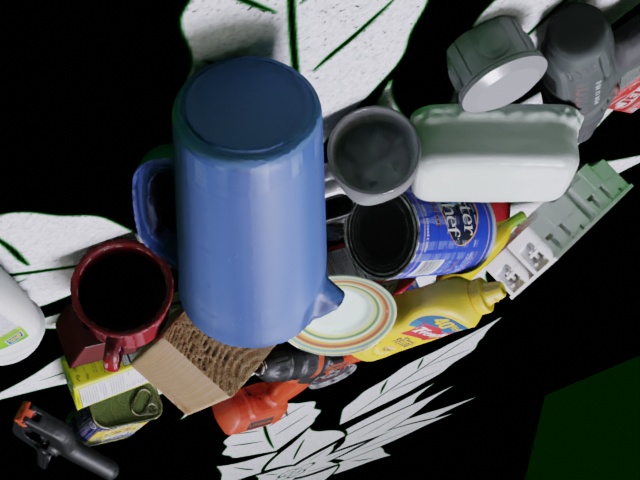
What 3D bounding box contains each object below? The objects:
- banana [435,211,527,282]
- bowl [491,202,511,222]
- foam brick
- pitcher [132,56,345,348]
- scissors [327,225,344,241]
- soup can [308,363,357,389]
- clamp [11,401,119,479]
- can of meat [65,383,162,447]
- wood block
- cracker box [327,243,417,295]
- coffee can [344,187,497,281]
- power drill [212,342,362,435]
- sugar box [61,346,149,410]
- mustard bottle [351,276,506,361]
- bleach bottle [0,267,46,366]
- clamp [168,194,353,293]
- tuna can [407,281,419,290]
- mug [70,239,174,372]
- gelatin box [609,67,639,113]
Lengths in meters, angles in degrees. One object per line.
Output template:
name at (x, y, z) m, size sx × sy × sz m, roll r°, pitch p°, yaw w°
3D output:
banana at (0.177, 0.032, 1.272) m, size 0.069 × 0.037 × 0.198 m, roll -12°, pitch 157°, yaw -29°
bowl at (0.171, -0.011, 1.296) m, size 0.162 × 0.055 × 0.162 m, roll -21°, pitch 160°, yaw -8°
foam brick at (-0.224, 0.091, 1.101) m, size 0.078 × 0.053 × 0.051 m, roll -12°, pitch 157°, yaw -35°
pitcher at (-0.065, -0.030, 0.851) m, size 0.149 × 0.145 × 0.243 m, roll -19°, pitch 148°, yaw -14°
scissors at (-0.008, 0.001, 1.178) m, size 0.096 × 0.016 × 0.201 m, roll -32°, pitch 159°, yaw 25°
soup can at (-0.003, 0.134, 1.392) m, size 0.068 × 0.102 × 0.068 m, roll -22°, pitch 160°, yaw -8°
clamp at (-0.324, 0.255, 1.336) m, size 0.120 × 0.039 × 0.171 m, roll 4°, pitch 148°, yaw 12°
can of meat at (-0.270, 0.227, 1.388) m, size 0.101 × 0.057 × 0.084 m, roll -6°, pitch 155°, yaw -41°
wood block at (-0.122, 0.113, 1.111) m, size 0.090 × 0.091 × 0.206 m, roll -50°, pitch -175°, yaw -22°
cracker box at (-0.008, 0.069, 1.269) m, size 0.213 × 0.072 × 0.164 m, roll -15°, pitch 159°, yaw -27°
coffee can at (0.109, -0.010, 1.154) m, size 0.140 × 0.103 × 0.103 m, roll -2°, pitch 151°, yaw -47°
power drill at (-0.049, 0.169, 1.279) m, size 0.184 × 0.057 × 0.188 m, roll -5°, pitch 154°, yaw -47°
sugar box at (-0.209, 0.138, 1.249) m, size 0.176 × 0.048 × 0.093 m, roll -22°, pitch 162°, yaw -17°
mustard bottle at (0.120, 0.084, 1.206) m, size 0.192 × 0.058 × 0.096 m, roll -22°, pitch 150°, yaw 27°
bleach bottle at (-0.307, 0.068, 0.933) m, size 0.102 × 0.068 × 0.251 m, roll -22°, pitch 163°, yaw -6°
clamp at (-0.077, -0.004, 1.043) m, size 0.210 × 0.036 × 0.164 m, roll -35°, pitch 152°, yaw 30°
tuna can at (0.095, 0.076, 1.462) m, size 0.086 × 0.034 × 0.086 m, roll -22°, pitch 160°, yaw -9°
mug at (-0.185, 0.067, 1.000) m, size 0.093 × 0.117 × 0.081 m, roll 6°, pitch 161°, yaw -4°
gelatin box at (0.338, -0.170, 1.119) m, size 0.073 × 0.030 × 0.089 m, roll -1°, pitch 149°, yaw -48°
